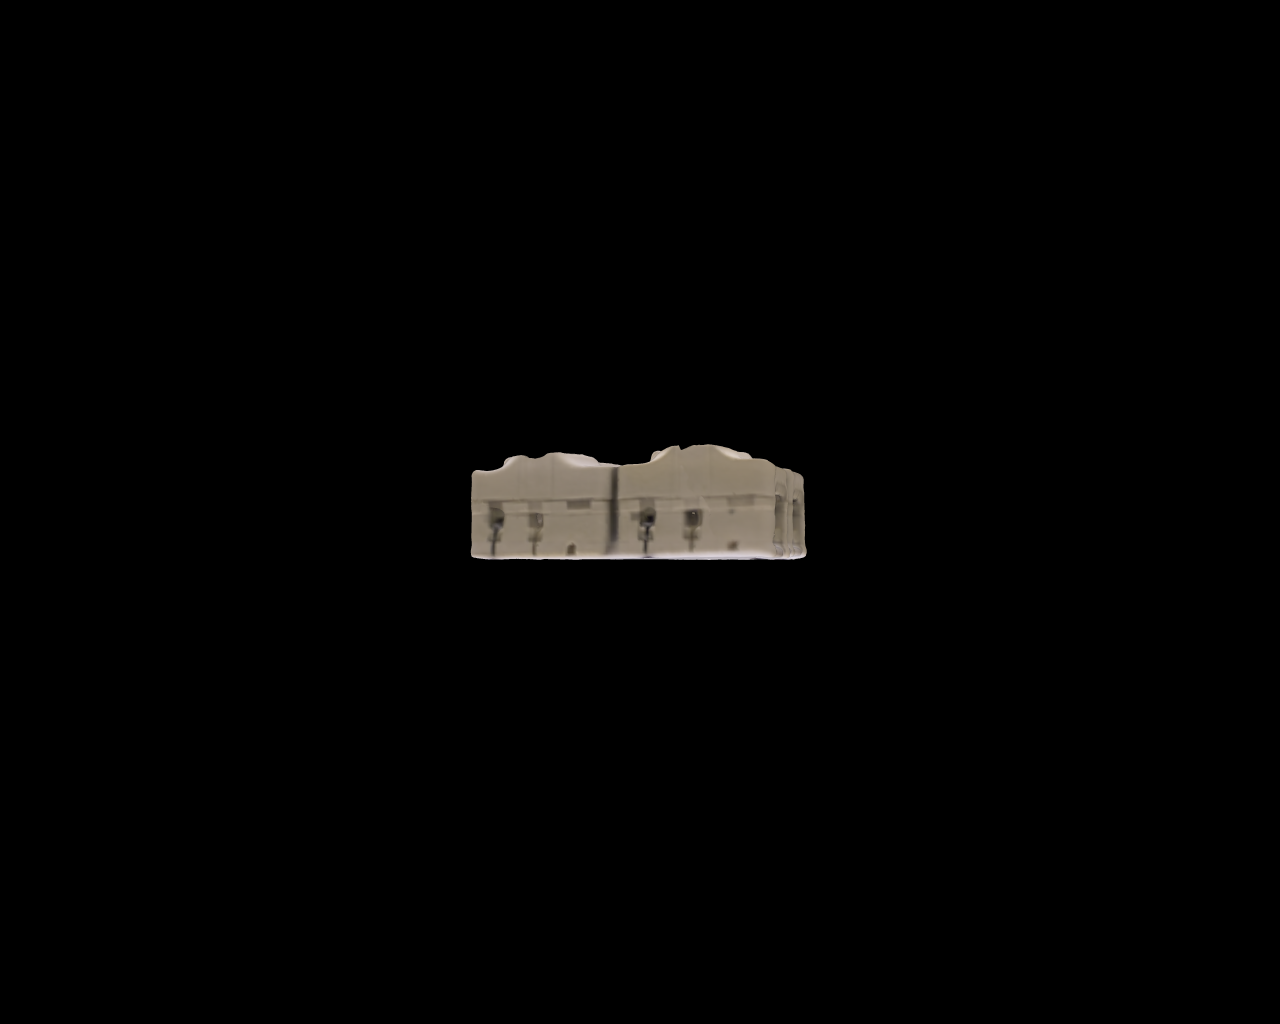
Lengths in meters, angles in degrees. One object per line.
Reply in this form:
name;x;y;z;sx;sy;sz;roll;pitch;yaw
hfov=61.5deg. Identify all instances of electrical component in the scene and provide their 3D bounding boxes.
electrical component;0.001;-0.003;0.650;0.186;0.060;0.105;-1;-3;20
